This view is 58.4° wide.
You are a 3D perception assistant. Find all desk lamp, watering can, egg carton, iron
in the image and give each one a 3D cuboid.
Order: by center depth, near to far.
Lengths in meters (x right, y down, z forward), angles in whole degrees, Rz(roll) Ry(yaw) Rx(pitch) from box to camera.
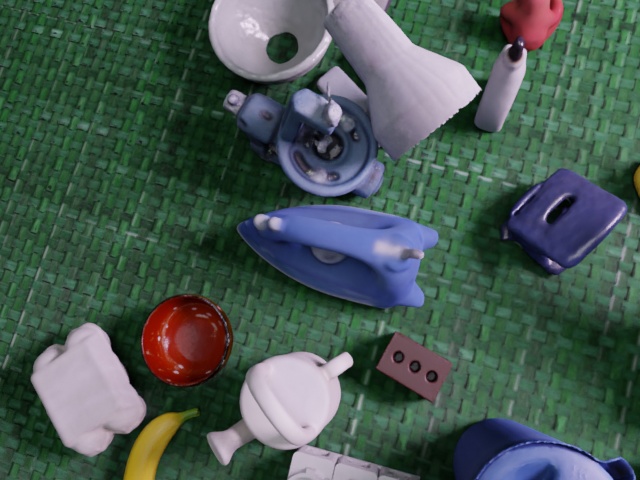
[{"bbox_3d":[-0.041,0.182,0.626,0.100,0.194,0.173,33,86,11],"label":"watering can"},{"bbox_3d":[0.076,-0.178,0.664,0.118,0.213,0.203,-40,78,-1],"label":"desk lamp"},{"bbox_3d":[0.006,0.002,0.678,0.258,0.141,0.119,12,82,9],"label":"iron"},{"bbox_3d":[-0.290,0.188,0.719,0.107,0.069,0.150,-35,78,0],"label":"egg carton"}]

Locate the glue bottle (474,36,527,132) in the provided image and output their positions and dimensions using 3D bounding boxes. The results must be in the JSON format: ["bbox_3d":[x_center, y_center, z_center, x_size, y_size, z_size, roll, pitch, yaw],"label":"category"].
[{"bbox_3d":[0.217,-0.190,0.670,0.037,0.173,0.078,17,83,10],"label":"glue bottle"}]

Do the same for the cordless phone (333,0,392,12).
[{"bbox_3d":[0.023,-0.356,0.715,0.147,0.185,0.094,30,85,11],"label":"cordless phone"}]

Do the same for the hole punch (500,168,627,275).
[{"bbox_3d":[0.282,-0.024,0.675,0.109,0.091,0.101,-45,78,-2],"label":"hole punch"}]

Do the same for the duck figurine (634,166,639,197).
[{"bbox_3d":[0.430,-0.064,0.666,0.077,0.086,0.104,-44,78,-2],"label":"duck figurine"}]

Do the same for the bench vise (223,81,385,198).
[{"bbox_3d":[-0.029,-0.120,0.664,0.207,0.220,0.121,9,81,9],"label":"bench vise"}]

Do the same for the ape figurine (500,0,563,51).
[{"bbox_3d":[0.268,-0.289,0.722,0.077,0.092,0.076,16,83,10],"label":"ape figurine"}]

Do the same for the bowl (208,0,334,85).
[{"bbox_3d":[-0.059,-0.276,0.768,0.167,0.075,0.167,-1,80,7],"label":"bowl"}]
